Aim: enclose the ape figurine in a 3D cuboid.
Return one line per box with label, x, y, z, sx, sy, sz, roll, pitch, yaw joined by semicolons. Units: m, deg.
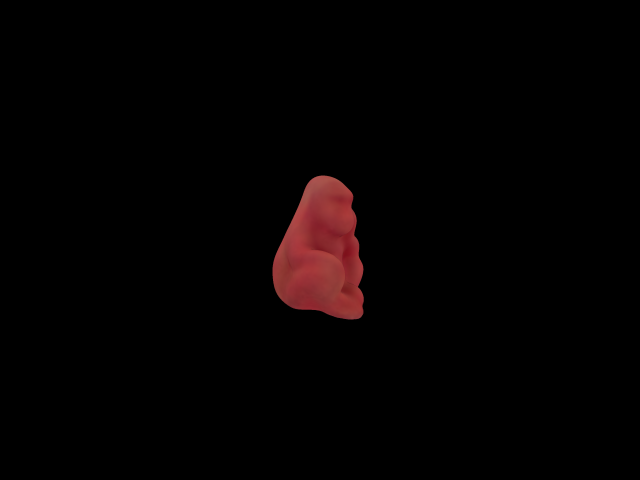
ape figurine;0.004;0.001;0.400;0.075;0.092;0.078;8;14;35
